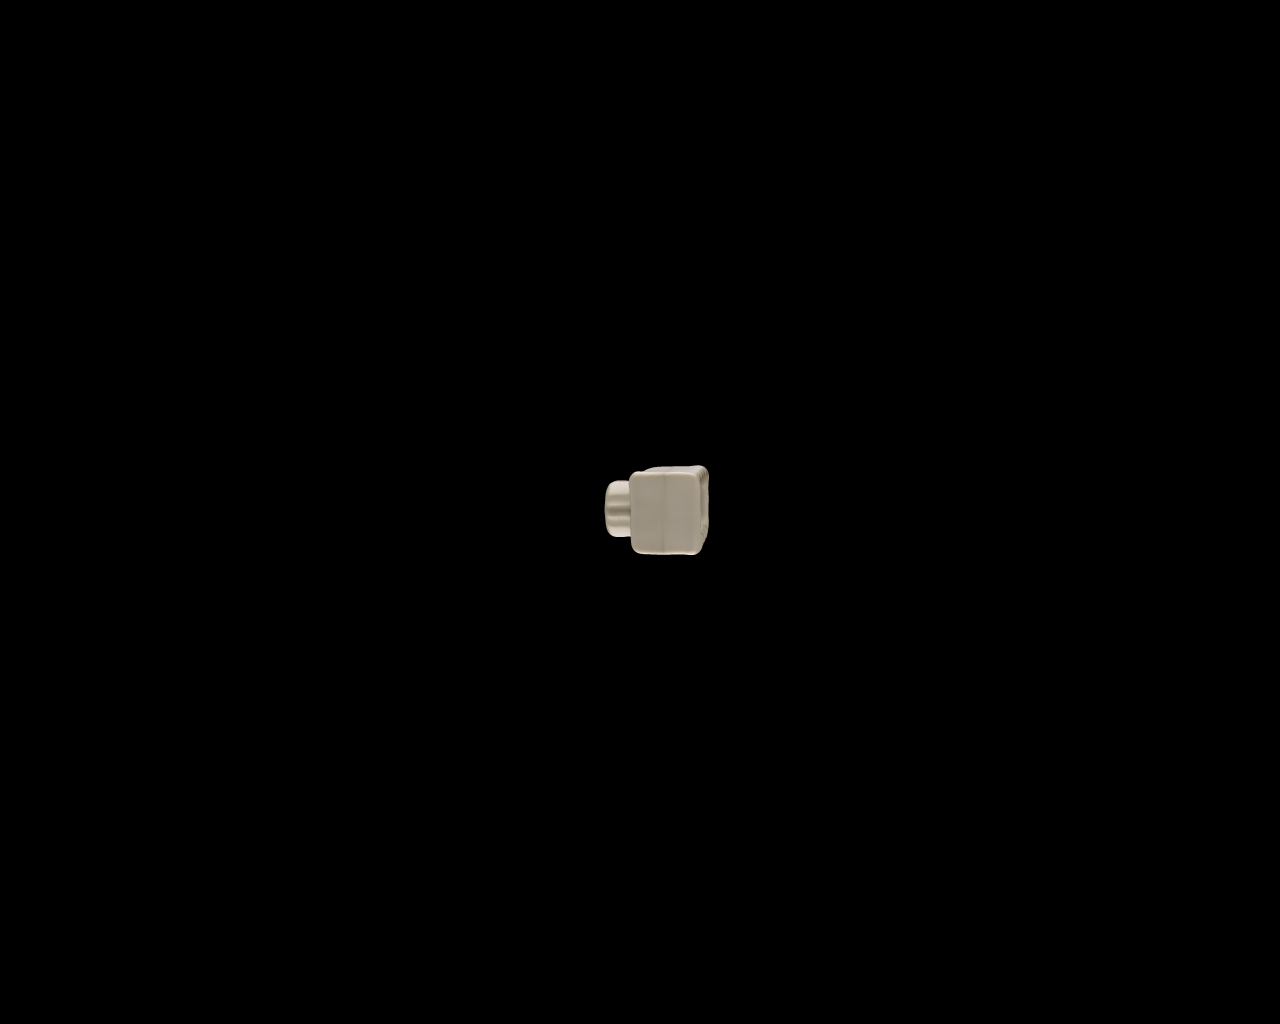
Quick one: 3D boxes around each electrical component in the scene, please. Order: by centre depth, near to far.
[{"bbox_3d":[0.001,-0.003,0.650,0.076,0.047,0.083,1,5,7],"label":"electrical component"}]
